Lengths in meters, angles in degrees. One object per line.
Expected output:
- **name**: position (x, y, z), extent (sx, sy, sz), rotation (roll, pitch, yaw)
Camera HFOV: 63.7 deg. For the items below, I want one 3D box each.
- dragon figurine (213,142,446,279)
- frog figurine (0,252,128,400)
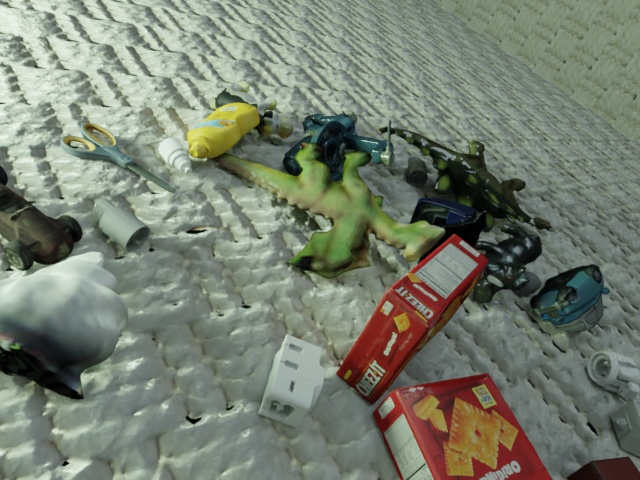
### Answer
- **dragon figurine**: position (0.003, -0.044, 0.872), extent (0.410, 0.119, 0.249), rotation (6, 44, -1)
- **frog figurine**: position (-0.267, 0.065, 0.547), extent (0.137, 0.119, 0.163), rotation (9, 47, 8)
